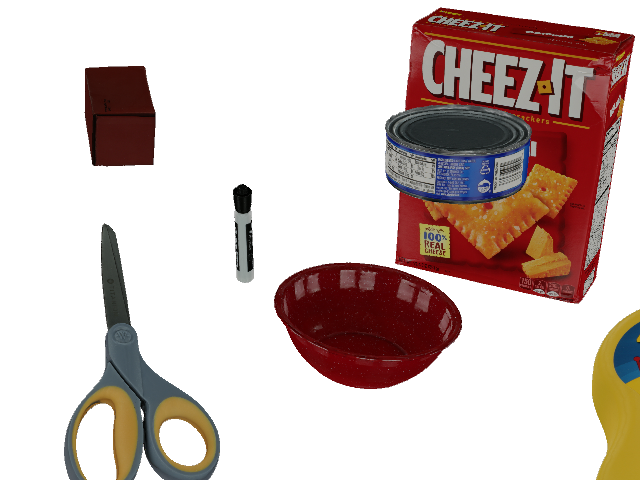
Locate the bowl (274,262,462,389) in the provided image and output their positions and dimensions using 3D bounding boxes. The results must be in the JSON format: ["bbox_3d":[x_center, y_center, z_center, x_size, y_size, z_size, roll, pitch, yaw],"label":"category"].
[{"bbox_3d":[0.038,0.080,0.922,0.162,0.055,0.162,5,27,-3],"label":"bowl"}]

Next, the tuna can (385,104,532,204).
[{"bbox_3d":[0.081,-0.052,0.634,0.086,0.034,0.086,0,25,0],"label":"tuna can"}]

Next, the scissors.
[{"bbox_3d":[-0.102,0.071,0.645,0.096,0.201,0.016,14,-45,-10],"label":"scissors"}]

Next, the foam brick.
[{"bbox_3d":[-0.170,-0.106,0.899,0.053,0.051,0.078,-3,39,-15],"label":"foam brick"}]

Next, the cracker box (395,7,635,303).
[{"bbox_3d":[0.152,-0.068,0.870,0.164,0.214,0.072,14,28,23],"label":"cracker box"}]

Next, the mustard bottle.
[{"bbox_3d":[0.185,0.084,0.533,0.096,0.058,0.191,5,40,11],"label":"mustard bottle"}]

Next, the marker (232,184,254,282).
[{"bbox_3d":[-0.078,-0.007,1.083,0.020,0.121,0.020,1,41,-1],"label":"marker"}]
